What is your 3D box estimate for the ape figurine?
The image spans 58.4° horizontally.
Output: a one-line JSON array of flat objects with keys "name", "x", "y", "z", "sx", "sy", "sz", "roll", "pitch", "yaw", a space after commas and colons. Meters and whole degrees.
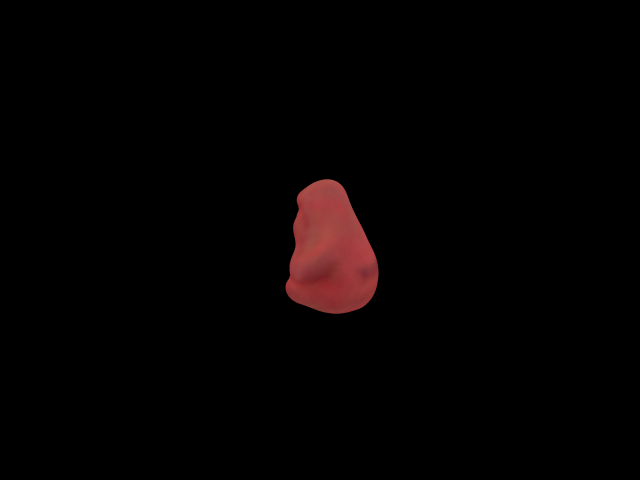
[{"name": "ape figurine", "x": 0.004, "y": 0.001, "z": 0.400, "sx": 0.076, "sy": 0.092, "sz": 0.078, "roll": 14, "pitch": 27, "yaw": 29}]
